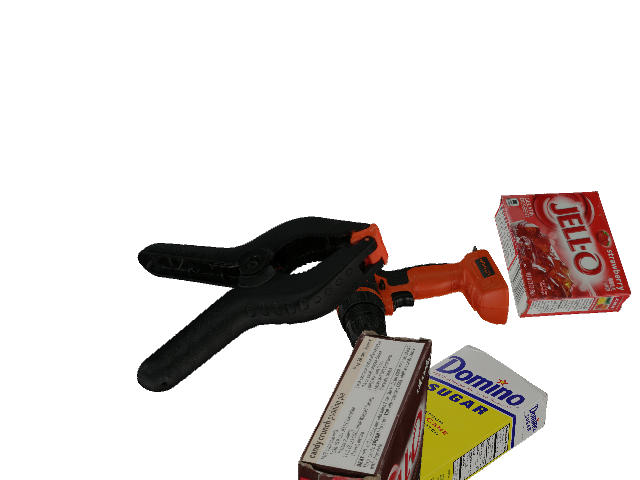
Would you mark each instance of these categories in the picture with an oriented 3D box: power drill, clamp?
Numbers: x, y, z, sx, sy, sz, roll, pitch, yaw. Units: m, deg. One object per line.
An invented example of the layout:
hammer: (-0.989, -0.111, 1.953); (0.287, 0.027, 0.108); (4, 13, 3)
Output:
power drill: (0.109, 0.064, 1.186); (0.187, 0.057, 0.184); (-3, 28, -5)
clamp: (-0.043, 0.034, 0.670); (0.172, 0.120, 0.039); (-13, -41, 15)

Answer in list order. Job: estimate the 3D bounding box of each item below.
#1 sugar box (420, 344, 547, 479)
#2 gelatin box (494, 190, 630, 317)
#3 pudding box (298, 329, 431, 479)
sugar box: (0.095, 0.157, 0.883); (0.176, 0.048, 0.093); (-29, 42, -29)
gelatin box: (0.168, 0.008, 0.747); (0.073, 0.089, 0.030); (-3, -33, -7)
pudding box: (0.020, 0.106, 0.478); (0.039, 0.090, 0.113); (9, 27, 11)
